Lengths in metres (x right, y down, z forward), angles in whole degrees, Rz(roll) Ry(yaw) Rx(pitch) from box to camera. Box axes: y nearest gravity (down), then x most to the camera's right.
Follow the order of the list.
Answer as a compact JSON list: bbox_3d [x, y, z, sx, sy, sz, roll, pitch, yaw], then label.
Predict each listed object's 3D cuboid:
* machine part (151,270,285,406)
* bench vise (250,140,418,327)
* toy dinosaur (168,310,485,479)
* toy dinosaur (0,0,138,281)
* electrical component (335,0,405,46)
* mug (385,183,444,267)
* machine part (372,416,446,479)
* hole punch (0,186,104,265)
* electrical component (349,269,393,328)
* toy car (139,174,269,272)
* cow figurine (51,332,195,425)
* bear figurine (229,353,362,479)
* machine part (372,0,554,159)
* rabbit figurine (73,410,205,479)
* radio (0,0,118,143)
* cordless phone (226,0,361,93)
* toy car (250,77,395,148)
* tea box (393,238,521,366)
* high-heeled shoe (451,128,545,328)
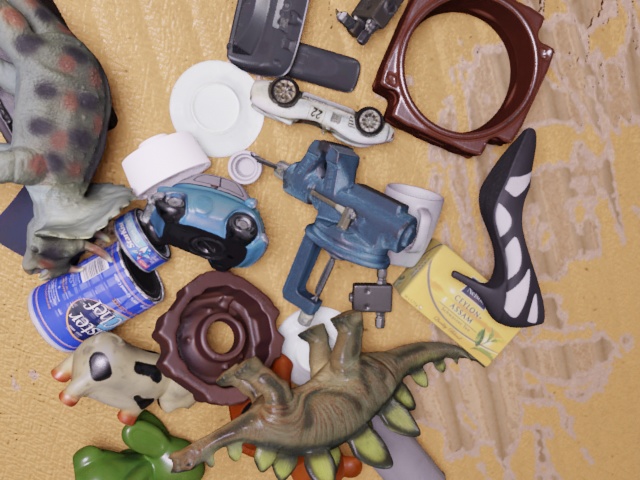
[{"bbox_3d":[-0.137,0.132,0.730,0.179,0.056,0.179,10,70,-30],"label":"machine part"},{"bbox_3d":[0.003,-0.003,0.714,0.224,0.129,0.240,27,105,15],"label":"bench vise"},{"bbox_3d":[0.034,0.201,0.711,0.471,0.105,0.198,-20,84,-27],"label":"toy dinosaur"},{"bbox_3d":[-0.310,-0.149,0.619,0.192,0.131,0.404,4,90,-31],"label":"toy dinosaur"},{"bbox_3d":[0.065,-0.312,0.708,0.045,0.078,0.102,33,102,-32],"label":"electrical component"},{"bbox_3d":[0.124,-0.014,0.742,0.081,0.110,0.107,5,111,-17],"label":"mug"},{"bbox_3d":[0.110,0.316,0.803,0.079,0.079,0.243,-38,98,3],"label":"machine part"},{"bbox_3d":[-0.358,-0.025,0.721,0.115,0.092,0.142,40,92,-12],"label":"hole punch"},{"bbox_3d":[0.074,0.084,0.792,0.063,0.021,0.094,2,99,-3],"label":"electrical component"},{"bbox_3d":[-0.144,-0.033,0.701,0.161,0.109,0.103,21,53,-15],"label":"toy car"},{"bbox_3d":[-0.243,0.183,0.736,0.127,0.086,0.194,-48,132,2],"label":"cow figurine"},{"bbox_3d":[-0.036,0.280,0.784,0.120,0.132,0.195,-38,119,14],"label":"bear figurine"},{"bbox_3d":[0.187,-0.225,0.717,0.201,0.087,0.201,23,96,-6],"label":"machine part"},{"bbox_3d":[-0.259,0.329,0.785,0.170,0.121,0.159,-12,93,-19],"label":"rabbit figurine"},{"bbox_3d":[-0.379,-0.226,0.692,0.131,0.073,0.229,-27,99,0],"label":"radio"},{"bbox_3d":[-0.022,-0.279,0.711,0.184,0.089,0.146,12,97,-16],"label":"cordless phone"},{"bbox_3d":[0.004,-0.166,0.721,0.202,0.073,0.056,18,94,-7],"label":"toy car"},{"bbox_3d":[0.201,0.088,0.776,0.169,0.068,0.098,38,95,-7],"label":"tea box"},{"bbox_3d":[0.273,-0.009,0.704,0.145,0.086,0.248,24,95,-5],"label":"high-heeled shoe"}]
